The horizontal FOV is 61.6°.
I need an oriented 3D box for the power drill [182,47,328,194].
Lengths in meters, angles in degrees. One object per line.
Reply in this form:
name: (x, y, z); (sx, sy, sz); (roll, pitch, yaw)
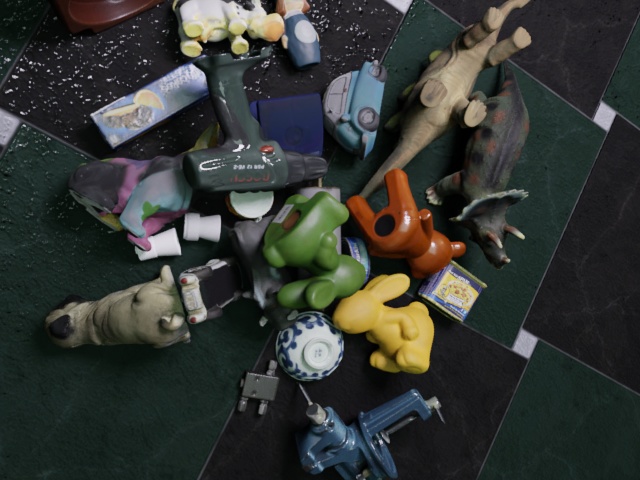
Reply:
power drill: (-0.095, -0.170, 0.784); (0.232, 0.086, 0.207); (-18, 115, -30)

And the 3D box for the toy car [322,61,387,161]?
toy car: (0.053, -0.223, 0.905); (0.103, 0.109, 0.161); (9, 79, 1)

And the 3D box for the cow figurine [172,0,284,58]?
cow figurine: (-0.146, -0.352, 0.859); (0.167, 0.068, 0.098); (-10, 64, -17)

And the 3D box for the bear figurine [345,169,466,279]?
bear figurine: (0.152, -0.016, 0.905); (0.195, 0.120, 0.132); (19, 43, -50)

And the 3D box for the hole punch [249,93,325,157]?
hole punch: (-0.053, -0.181, 0.881); (0.142, 0.092, 0.115); (-13, 98, -19)

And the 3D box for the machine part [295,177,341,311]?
machine part: (-0.002, -0.003, 0.901); (0.079, 0.079, 0.243); (-1, 90, -17)

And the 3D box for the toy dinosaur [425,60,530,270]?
toy dinosaur: (0.302, -0.159, 0.932); (0.131, 0.192, 0.404); (15, 88, -18)

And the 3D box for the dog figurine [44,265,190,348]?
dog figurine: (-0.295, 0.120, 0.773); (0.190, 0.172, 0.121); (-17, 91, -21)

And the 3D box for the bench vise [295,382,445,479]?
bench vise: (0.085, 0.315, 0.900); (0.241, 0.129, 0.223); (-31, 107, 4)

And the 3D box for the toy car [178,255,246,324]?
toy car: (-0.159, 0.070, 0.799); (0.056, 0.202, 0.073); (-12, 95, 11)

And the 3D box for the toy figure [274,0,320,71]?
toy figure: (-0.041, -0.365, 0.899); (0.064, 0.058, 0.154); (-24, 97, -54)

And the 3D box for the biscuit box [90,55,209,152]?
biscuit box: (-0.249, -0.212, 0.834); (0.203, 0.063, 0.059); (-35, 102, -13)

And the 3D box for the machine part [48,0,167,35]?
machine part: (-0.291, -0.386, 0.747); (0.201, 0.201, 0.087); (-34, 97, -13)

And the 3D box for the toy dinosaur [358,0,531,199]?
toy dinosaur: (0.193, -0.226, 0.893); (0.105, 0.199, 0.471); (40, 88, -12)

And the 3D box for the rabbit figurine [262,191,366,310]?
rabbit figurine: (0.005, 0.033, 0.798); (0.170, 0.121, 0.159); (45, 58, -26)

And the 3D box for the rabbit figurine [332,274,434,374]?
rabbit figurine: (0.107, 0.134, 0.914); (0.173, 0.122, 0.162); (23, 79, -15)

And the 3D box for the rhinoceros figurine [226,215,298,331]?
rhinoceros figurine: (-0.082, 0.052, 0.846); (0.073, 0.112, 0.190); (-12, 113, 18)

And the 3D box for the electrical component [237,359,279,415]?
electrical component: (-0.104, 0.244, 0.904); (0.063, 0.021, 0.094); (15, 87, -16)

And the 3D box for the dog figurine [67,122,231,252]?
dog figurine: (-0.240, -0.100, 0.815); (0.192, 0.108, 0.219); (35, 67, 7)
